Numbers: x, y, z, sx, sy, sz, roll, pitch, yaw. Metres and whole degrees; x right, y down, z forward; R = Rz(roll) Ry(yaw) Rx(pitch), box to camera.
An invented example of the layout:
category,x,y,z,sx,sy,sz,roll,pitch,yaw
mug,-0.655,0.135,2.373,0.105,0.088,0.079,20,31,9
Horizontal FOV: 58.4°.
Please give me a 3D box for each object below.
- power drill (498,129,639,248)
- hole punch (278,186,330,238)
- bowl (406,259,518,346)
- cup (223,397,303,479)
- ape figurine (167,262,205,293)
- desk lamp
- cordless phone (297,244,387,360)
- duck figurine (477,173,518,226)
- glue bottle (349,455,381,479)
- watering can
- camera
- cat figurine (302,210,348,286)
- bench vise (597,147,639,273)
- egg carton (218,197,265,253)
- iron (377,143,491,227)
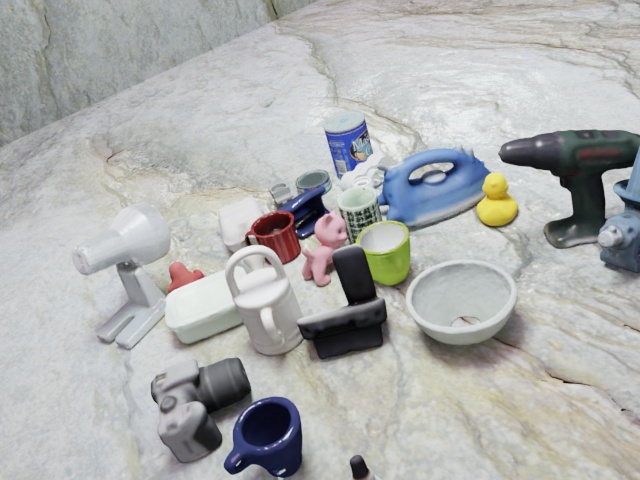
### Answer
category,x,y,z,sx,sy,sz,roll,pitch,yaw
power drill,0.424,-0.093,0.965,0.229,0.209,0.075,-13,34,8
hole punch,-0.042,-0.071,1.255,0.109,0.091,0.100,-35,37,-24
bowl,0.221,0.108,0.890,0.167,0.075,0.167,-12,34,9
cup,-0.068,0.280,0.758,0.091,0.095,0.118,20,49,43
ape figurine,-0.270,0.080,1.141,0.078,0.092,0.076,-24,34,-9
desk lamp,-0.370,0.061,1.105,0.117,0.214,0.203,6,40,32
cordless phone,0.026,0.089,0.908,0.147,0.185,0.094,-17,34,1
duck figurine,0.339,-0.085,1.104,0.077,0.086,0.104,-2,37,23
glue bottle,0.056,0.287,0.620,0.078,0.173,0.037,-15,34,4
watering can,-0.099,0.088,0.959,0.101,0.194,0.172,-32,36,-20
camera,-0.177,0.235,0.868,0.137,0.101,0.143,-22,34,-6
cat figurine,0.010,0.004,1.099,0.067,0.118,0.128,17,47,41
bench vise,0.509,-0.069,0.880,0.121,0.220,0.208,10,42,35
egg carton,-0.170,-0.034,1.281,0.107,0.069,0.150,-22,34,-6
iron,0.238,-0.129,1.163,0.258,0.142,0.118,-19,34,-2
